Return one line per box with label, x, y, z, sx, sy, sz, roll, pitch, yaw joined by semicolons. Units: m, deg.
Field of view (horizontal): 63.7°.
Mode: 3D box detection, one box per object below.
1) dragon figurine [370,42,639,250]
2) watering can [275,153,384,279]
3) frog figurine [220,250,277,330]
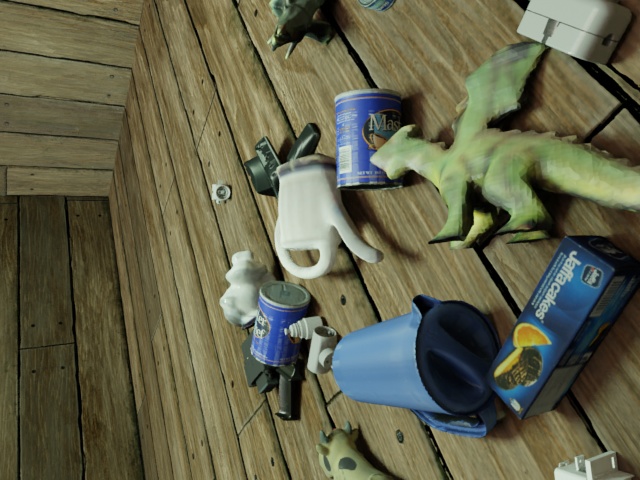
dragon figurine;0.211;-0.114;0.577;0.407;0.122;0.245;-13;70;50
watering can;0.003;-0.046;0.908;0.345;0.104;0.225;-11;80;59
frog figurine;-0.163;0.110;1.150;0.161;0.138;0.121;59;171;12
